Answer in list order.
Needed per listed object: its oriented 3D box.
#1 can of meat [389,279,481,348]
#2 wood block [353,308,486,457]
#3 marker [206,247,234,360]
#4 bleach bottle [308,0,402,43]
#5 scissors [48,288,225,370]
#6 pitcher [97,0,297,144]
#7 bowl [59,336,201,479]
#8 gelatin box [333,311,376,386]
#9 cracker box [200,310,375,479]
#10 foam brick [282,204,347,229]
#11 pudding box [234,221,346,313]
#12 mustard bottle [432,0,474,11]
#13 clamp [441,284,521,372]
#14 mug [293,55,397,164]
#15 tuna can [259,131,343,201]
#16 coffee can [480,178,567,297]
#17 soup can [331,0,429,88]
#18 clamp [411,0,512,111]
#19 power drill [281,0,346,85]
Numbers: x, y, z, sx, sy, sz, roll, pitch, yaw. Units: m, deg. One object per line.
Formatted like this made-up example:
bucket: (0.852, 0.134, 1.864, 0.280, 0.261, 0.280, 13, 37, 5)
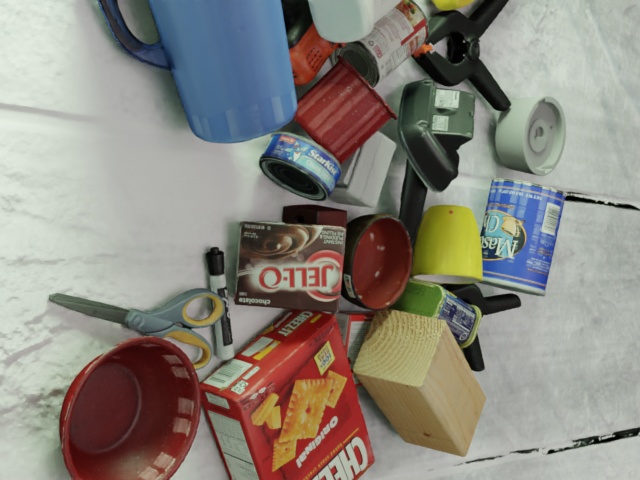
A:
can of meat: (0.132, 0.088, 1.313, 0.083, 0.102, 0.057, 32, 74, -43)
wood block: (0.125, 0.176, 1.296, 0.090, 0.091, 0.206, -66, 148, -24)
marker: (-0.104, 0.066, 1.114, 0.020, 0.020, 0.121, -20, 112, -43)
bleach bottle: (0.077, -0.300, 1.136, 0.250, 0.068, 0.102, -42, 125, -46)
scissors: (-0.165, 0.064, 1.043, 0.096, 0.016, 0.201, -55, 133, -8)
pitcher: (-0.106, -0.215, 0.990, 0.144, 0.149, 0.243, -49, 135, -48)
bowl: (-0.190, 0.166, 1.014, 0.161, 0.055, 0.162, -12, 106, -45)
gelatin box: (0.043, 0.130, 1.277, 0.073, 0.030, 0.089, 4, 95, -49)
cracker box: (-0.030, 0.206, 1.183, 0.164, 0.072, 0.213, -37, 124, -36)
foam brick: (-0.008, 0.001, 1.180, 0.051, 0.053, 0.078, -1, 98, -47)
pudding box: (-0.031, 0.027, 1.126, 0.113, 0.039, 0.090, 4, 95, -2)
mustard bottle: (0.205, -0.356, 1.333, 0.191, 0.058, 0.096, -30, 111, -39)
clamp: (0.197, 0.111, 1.434, 0.171, 0.039, 0.120, 21, 89, -41)
mug: (0.019, -0.138, 1.146, 0.081, 0.117, 0.093, -43, 110, 4)
tuna can: (-0.021, -0.077, 1.126, 0.086, 0.086, 0.033, 43, 68, -42)
coffee can: (0.267, -0.003, 1.438, 0.102, 0.103, 0.140, 16, 86, -47)
soup can: (0.068, -0.223, 1.206, 0.102, 0.069, 0.068, -44, 127, -32)
clamp: (0.186, -0.233, 1.353, 0.209, 0.036, 0.164, -20, 110, -44)
power drill: (-0.017, -0.284, 1.111, 0.187, 0.057, 0.184, 53, 57, -38)
